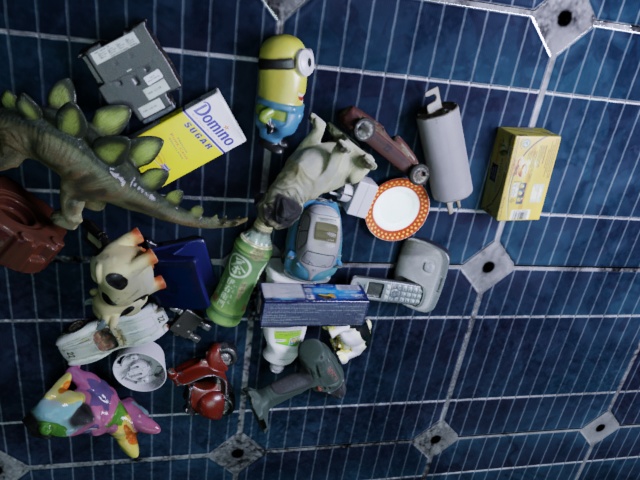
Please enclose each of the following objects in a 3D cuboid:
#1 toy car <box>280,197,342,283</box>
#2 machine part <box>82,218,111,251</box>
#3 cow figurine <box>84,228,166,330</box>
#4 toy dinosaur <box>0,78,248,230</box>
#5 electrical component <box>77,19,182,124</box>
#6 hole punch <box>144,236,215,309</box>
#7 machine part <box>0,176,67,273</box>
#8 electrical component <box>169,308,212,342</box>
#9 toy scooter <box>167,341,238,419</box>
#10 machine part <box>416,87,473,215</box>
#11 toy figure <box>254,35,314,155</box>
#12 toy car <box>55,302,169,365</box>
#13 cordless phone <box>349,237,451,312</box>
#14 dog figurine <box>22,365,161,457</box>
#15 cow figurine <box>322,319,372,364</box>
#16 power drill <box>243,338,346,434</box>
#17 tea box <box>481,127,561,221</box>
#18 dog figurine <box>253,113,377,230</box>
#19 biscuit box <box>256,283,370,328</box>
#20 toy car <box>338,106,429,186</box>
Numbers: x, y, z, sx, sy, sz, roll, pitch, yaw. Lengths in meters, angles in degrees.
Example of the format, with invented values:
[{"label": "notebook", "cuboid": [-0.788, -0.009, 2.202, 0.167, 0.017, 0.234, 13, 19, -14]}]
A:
[{"label": "toy car", "cuboid": [-0.002, -0.003, 0.954, 0.109, 0.103, 0.161, 13, 83, -18]}, {"label": "machine part", "cuboid": [-0.367, 0.029, 0.926, 0.039, 0.084, 0.138, -39, 136, -34]}, {"label": "cow figurine", "cuboid": [-0.323, 0.074, 0.871, 0.127, 0.085, 0.194, -27, 159, -23]}, {"label": "toy dinosaur", "cuboid": [-0.341, -0.110, 0.808, 0.471, 0.105, 0.198, 31, 123, -24]}, {"label": "electrical component", "cuboid": [-0.278, -0.247, 0.812, 0.115, 0.058, 0.134, -25, 120, 1]}, {"label": "hole punch", "cuboid": [-0.253, 0.065, 0.960, 0.116, 0.092, 0.142, -12, 122, -4]}, {"label": "machine part", "cuboid": [-0.471, -0.031, 0.813, 0.056, 0.179, 0.179, -46, 117, 8]}, {"label": "electrical component", "cuboid": [-0.260, 0.160, 1.041, 0.094, 0.021, 0.063, 38, 103, -27]}, {"label": "toy scooter", "cuboid": [-0.237, 0.288, 1.074, 0.135, 0.075, 0.183, -5, 116, -26]}, {"label": "machine part", "cuboid": [0.226, -0.157, 0.969, 0.079, 0.079, 0.242, -21, 118, -3]}, {"label": "toy figure", "cuboid": [-0.064, -0.233, 0.859, 0.089, 0.082, 0.180, 9, 116, -18]}, {"label": "toy car", "cuboid": [-0.383, 0.172, 0.998, 0.202, 0.056, 0.073, -18, 119, -4]}, {"label": "cordless phone", "cuboid": [0.152, 0.062, 1.060, 0.184, 0.089, 0.146, 6, 115, -12]}, {"label": "dog figurine", "cuboid": [-0.417, 0.338, 1.012, 0.219, 0.192, 0.108, 38, 96, -11]}, {"label": "cow figurine", "cuboid": [0.053, 0.164, 1.094, 0.098, 0.068, 0.167, -24, 123, -7]}, {"label": "power drill", "cuboid": [-0.044, 0.309, 1.103, 0.207, 0.086, 0.231, -23, 138, -11]}, {"label": "tea box", "cuboid": [0.380, -0.126, 1.027, 0.098, 0.068, 0.169, -1, 115, -15]}, {"label": "dog figurine", "cuboid": [-0.009, -0.097, 0.918, 0.172, 0.121, 0.190, 19, 116, -47]}, {"label": "biscuit box", "cuboid": [-0.013, 0.119, 0.984, 0.203, 0.059, 0.062, 3, 119, -17]}, {"label": "toy car", "cuboid": [0.115, -0.163, 0.931, 0.202, 0.089, 0.053, 32, 98, -26]}]
